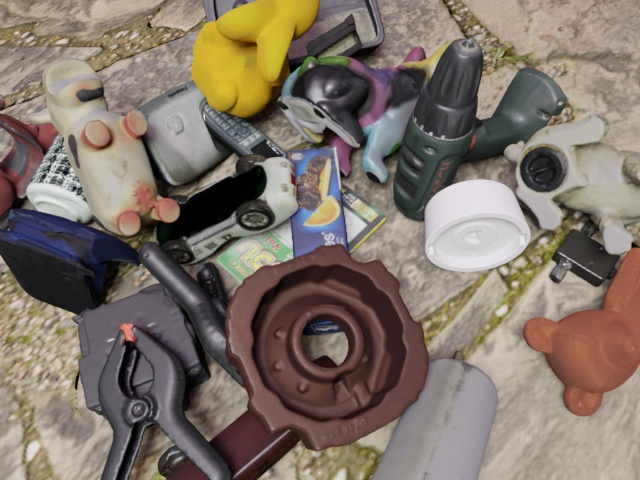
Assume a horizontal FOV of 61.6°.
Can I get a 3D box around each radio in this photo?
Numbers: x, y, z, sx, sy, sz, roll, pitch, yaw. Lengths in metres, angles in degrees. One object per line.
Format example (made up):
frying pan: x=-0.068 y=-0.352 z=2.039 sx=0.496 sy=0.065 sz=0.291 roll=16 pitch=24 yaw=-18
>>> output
radio: x=-0.038 y=-0.301 z=0.735 sx=0.230 sy=0.073 sz=0.131 roll=-14 pitch=98 yaw=-3

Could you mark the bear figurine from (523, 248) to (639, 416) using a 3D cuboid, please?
bear figurine: x=0.308 y=0.077 z=0.508 sx=0.196 sy=0.132 sz=0.120 roll=-25 pitch=83 yaw=-19

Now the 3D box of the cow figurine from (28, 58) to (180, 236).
cow figurine: x=-0.239 y=-0.100 z=0.584 sx=0.127 sy=0.194 sz=0.085 roll=-2 pitch=22 yaw=47

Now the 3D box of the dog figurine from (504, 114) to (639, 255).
dog figurine: x=0.315 y=-0.075 z=0.600 sx=0.172 sy=0.121 sz=0.190 roll=44 pitch=35 yaw=22

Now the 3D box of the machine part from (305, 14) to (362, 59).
machine part: x=0.021 y=-0.223 z=0.688 sx=0.084 sy=0.138 sz=0.039 roll=-40 pitch=72 yaw=-2

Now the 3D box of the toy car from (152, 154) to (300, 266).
toy car: x=-0.111 y=-0.029 z=0.595 sx=0.202 sy=0.056 sz=0.073 roll=-23 pitch=58 yaw=28

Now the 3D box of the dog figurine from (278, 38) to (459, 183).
dog figurine: x=0.077 y=-0.185 z=0.652 sx=0.219 sy=0.191 sz=0.109 roll=-53 pitch=30 yaw=-17

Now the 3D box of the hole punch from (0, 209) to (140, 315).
hole punch: x=-0.271 y=0.012 z=0.583 sx=0.142 sy=0.115 sz=0.092 roll=20 pitch=55 yaw=13

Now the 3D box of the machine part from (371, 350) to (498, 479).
machine part: x=0.096 y=0.180 z=0.448 sx=0.079 sy=0.079 sz=0.243 roll=23 pitch=36 yaw=15

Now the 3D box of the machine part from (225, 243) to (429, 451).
machine part: x=0.004 y=0.093 z=0.474 sx=0.179 sy=0.056 sz=0.179 roll=4 pitch=66 yaw=-10

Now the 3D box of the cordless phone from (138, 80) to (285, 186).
cordless phone: x=-0.123 y=-0.103 z=0.653 sx=0.184 sy=0.088 sz=0.146 roll=38 pitch=46 yaw=6

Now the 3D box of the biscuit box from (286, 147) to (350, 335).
biscuit box: x=-0.001 y=-0.002 z=0.586 sx=0.059 sy=0.062 sz=0.203 roll=-5 pitch=64 yaw=-3

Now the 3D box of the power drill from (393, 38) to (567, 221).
power drill: x=0.176 y=-0.127 z=0.588 sx=0.207 sy=0.231 sz=0.086 roll=-29 pitch=62 yaw=-33

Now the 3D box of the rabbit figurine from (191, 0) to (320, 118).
rabbit figurine: x=-0.071 y=-0.233 z=0.613 sx=0.122 sy=0.162 sz=0.173 roll=44 pitch=110 yaw=-12

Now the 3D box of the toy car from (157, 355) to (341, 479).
toy car: x=-0.057 y=0.187 z=0.502 sx=0.202 sy=0.053 sz=0.089 roll=-37 pitch=45 yaw=-19

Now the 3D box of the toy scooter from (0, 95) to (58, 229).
toy scooter: x=-0.383 y=-0.096 z=0.634 sx=0.075 sy=0.135 sz=0.184 roll=31 pitch=67 yaw=17

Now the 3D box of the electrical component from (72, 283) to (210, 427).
electrical component: x=-0.179 y=0.119 z=0.545 sx=0.115 sy=0.058 sz=0.134 roll=-23 pitch=61 yaw=-9

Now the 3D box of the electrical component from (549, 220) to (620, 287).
electrical component: x=0.299 y=0.021 z=0.600 sx=0.063 sy=0.021 sz=0.094 roll=37 pitch=67 yaw=20
